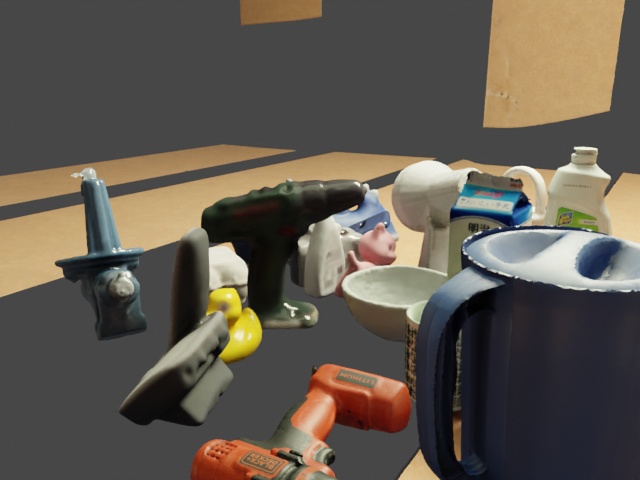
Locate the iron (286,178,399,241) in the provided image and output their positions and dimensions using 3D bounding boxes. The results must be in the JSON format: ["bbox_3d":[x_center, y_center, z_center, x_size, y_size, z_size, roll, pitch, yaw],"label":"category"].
[{"bbox_3d":[0.044,-0.064,1.225,0.258,0.141,0.118,-2,16,-6],"label":"iron"}]

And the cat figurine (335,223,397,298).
[{"bbox_3d":[0.081,0.030,0.933,0.067,0.118,0.128,12,20,37],"label":"cat figurine"}]

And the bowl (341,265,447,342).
[{"bbox_3d":[0.111,0.093,0.784,0.167,0.075,0.167,0,16,0],"label":"bowl"}]

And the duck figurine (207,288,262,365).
[{"bbox_3d":[-0.118,0.103,0.733,0.077,0.086,0.105,9,18,29],"label":"duck figurine"}]

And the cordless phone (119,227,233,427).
[{"bbox_3d":[-0.151,0.087,0.604,0.094,0.185,0.147,1,16,6],"label":"cordless phone"}]

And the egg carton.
[{"bbox_3d":[-0.177,0.058,0.924,0.107,0.069,0.150,-8,17,-26],"label":"egg carton"}]

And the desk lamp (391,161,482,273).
[{"bbox_3d":[0.203,-0.017,0.921,0.118,0.214,0.202,-6,16,-18],"label":"desk lamp"}]

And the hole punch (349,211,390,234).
[{"bbox_3d":[0.090,-0.009,1.123,0.101,0.091,0.109,1,16,6],"label":"hole punch"}]

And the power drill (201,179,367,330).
[{"bbox_3d":[-0.049,0.017,0.811,0.229,0.208,0.075,0,16,0],"label":"power drill"}]

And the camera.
[{"bbox_3d":[-0.010,0.011,1.033,0.143,0.101,0.136,-11,19,-33],"label":"camera"}]

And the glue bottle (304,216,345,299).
[{"bbox_3d":[0.008,0.003,0.925,0.037,0.173,0.078,12,20,37],"label":"glue bottle"}]

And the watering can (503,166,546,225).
[{"bbox_3d":[0.346,-0.031,1.008,0.100,0.194,0.173,11,19,34],"label":"watering can"}]

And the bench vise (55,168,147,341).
[{"bbox_3d":[-0.290,0.014,0.802,0.206,0.220,0.122,13,20,39],"label":"bench vise"}]

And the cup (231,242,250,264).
[{"bbox_3d":[-0.123,-0.002,1.091,0.117,0.095,0.092,11,19,34],"label":"cup"}]
